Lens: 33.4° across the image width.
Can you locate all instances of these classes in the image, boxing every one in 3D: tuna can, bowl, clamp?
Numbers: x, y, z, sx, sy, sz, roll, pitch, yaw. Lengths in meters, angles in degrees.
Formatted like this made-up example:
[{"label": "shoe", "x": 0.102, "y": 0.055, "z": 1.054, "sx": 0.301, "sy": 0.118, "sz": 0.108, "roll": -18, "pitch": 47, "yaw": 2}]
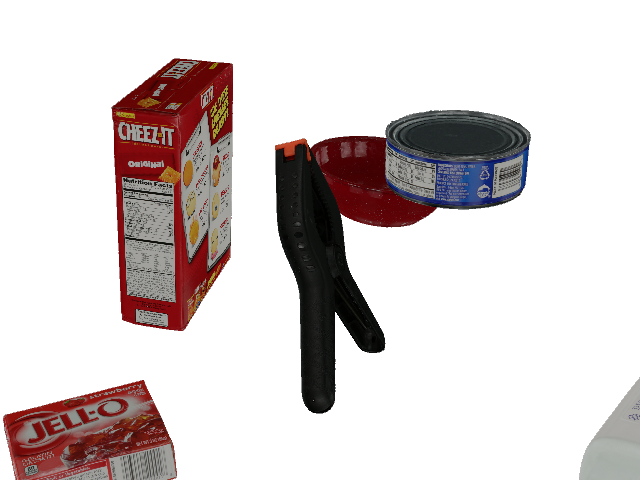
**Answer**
[{"label": "tuna can", "x": 0.081, "y": -0.049, "z": 0.639, "sx": 0.086, "sy": 0.034, "sz": 0.086, "roll": 0, "pitch": 25, "yaw": 0}, {"label": "bowl", "x": 0.064, "y": -0.056, "z": 1.103, "sx": 0.162, "sy": 0.055, "sz": 0.162, "roll": 5, "pitch": 24, "yaw": -3}, {"label": "clamp", "x": 0.004, "y": 0.022, "z": 0.874, "sx": 0.036, "sy": 0.210, "sz": 0.164, "roll": -12, "pitch": 1, "yaw": 20}]

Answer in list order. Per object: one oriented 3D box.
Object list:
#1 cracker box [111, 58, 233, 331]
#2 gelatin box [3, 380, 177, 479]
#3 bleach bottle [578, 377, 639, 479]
[{"label": "cracker box", "x": -0.137, "y": -0.047, "z": 1.013, "sx": 0.072, "sy": 0.214, "sz": 0.164, "roll": 7, "pitch": 26, "yaw": 10}, {"label": "gelatin box", "x": -0.137, "y": 0.120, "z": 0.629, "sx": 0.089, "sy": 0.030, "sz": 0.073, "roll": -12, "pitch": 26, "yaw": -18}, {"label": "bleach bottle", "x": 0.245, "y": 0.095, "z": 0.630, "sx": 0.103, "sy": 0.068, "sz": 0.250, "roll": 18, "pitch": 30, "yaw": 31}]
